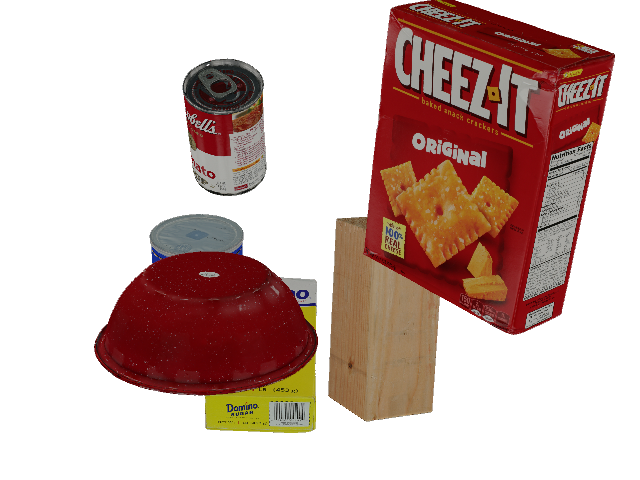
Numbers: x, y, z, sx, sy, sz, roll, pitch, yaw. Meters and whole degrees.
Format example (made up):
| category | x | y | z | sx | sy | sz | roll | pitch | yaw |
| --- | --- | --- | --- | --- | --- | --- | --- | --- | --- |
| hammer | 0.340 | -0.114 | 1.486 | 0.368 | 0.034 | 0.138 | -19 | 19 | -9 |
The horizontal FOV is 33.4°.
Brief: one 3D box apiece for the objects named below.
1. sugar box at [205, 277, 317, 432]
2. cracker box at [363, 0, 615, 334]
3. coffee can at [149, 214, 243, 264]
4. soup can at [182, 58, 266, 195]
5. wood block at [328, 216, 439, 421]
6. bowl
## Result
| category | x | y | z | sx | sy | sz | roll | pitch | yaw |
| --- | --- | --- | --- | --- | --- | --- | --- | --- | --- |
| sugar box | -0.050 | 0.096 | 0.952 | 0.093 | 0.048 | 0.176 | 2 | 34 | -2 |
| cracker box | 0.118 | -0.058 | 0.812 | 0.071 | 0.214 | 0.164 | -20 | 36 | -38 |
| coffee can | -0.137 | 0.055 | 1.199 | 0.103 | 0.140 | 0.103 | 1 | 27 | -1 |
| soup can | -0.081 | -0.097 | 0.925 | 0.068 | 0.068 | 0.102 | 0 | -41 | 0 |
| wood block | 0.070 | 0.082 | 1.176 | 0.090 | 0.206 | 0.091 | -3 | 13 | -28 |
| bowl | -0.081 | 0.049 | 0.766 | 0.162 | 0.055 | 0.162 | 1 | 21 | -1 |
